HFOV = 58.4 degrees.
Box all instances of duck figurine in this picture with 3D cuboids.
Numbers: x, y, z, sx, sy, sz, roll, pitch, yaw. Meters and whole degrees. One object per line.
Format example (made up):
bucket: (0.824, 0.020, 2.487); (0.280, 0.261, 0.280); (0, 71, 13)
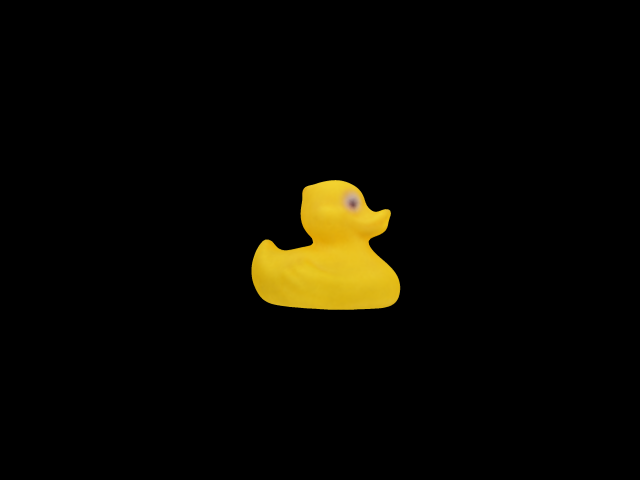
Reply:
duck figurine: (0.004, 0.001, 0.400); (0.104, 0.086, 0.078); (1, 4, 11)
